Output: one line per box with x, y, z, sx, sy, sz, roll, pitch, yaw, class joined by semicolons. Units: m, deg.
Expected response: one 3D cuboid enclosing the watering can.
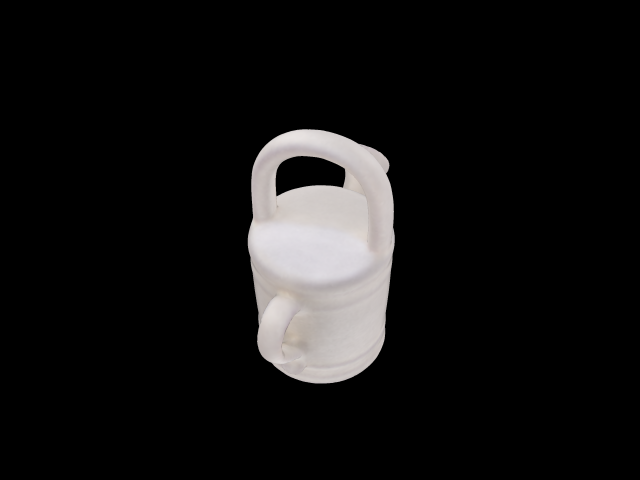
0.002;0.001;0.401;0.101;0.194;0.173;1;46;1;watering can
